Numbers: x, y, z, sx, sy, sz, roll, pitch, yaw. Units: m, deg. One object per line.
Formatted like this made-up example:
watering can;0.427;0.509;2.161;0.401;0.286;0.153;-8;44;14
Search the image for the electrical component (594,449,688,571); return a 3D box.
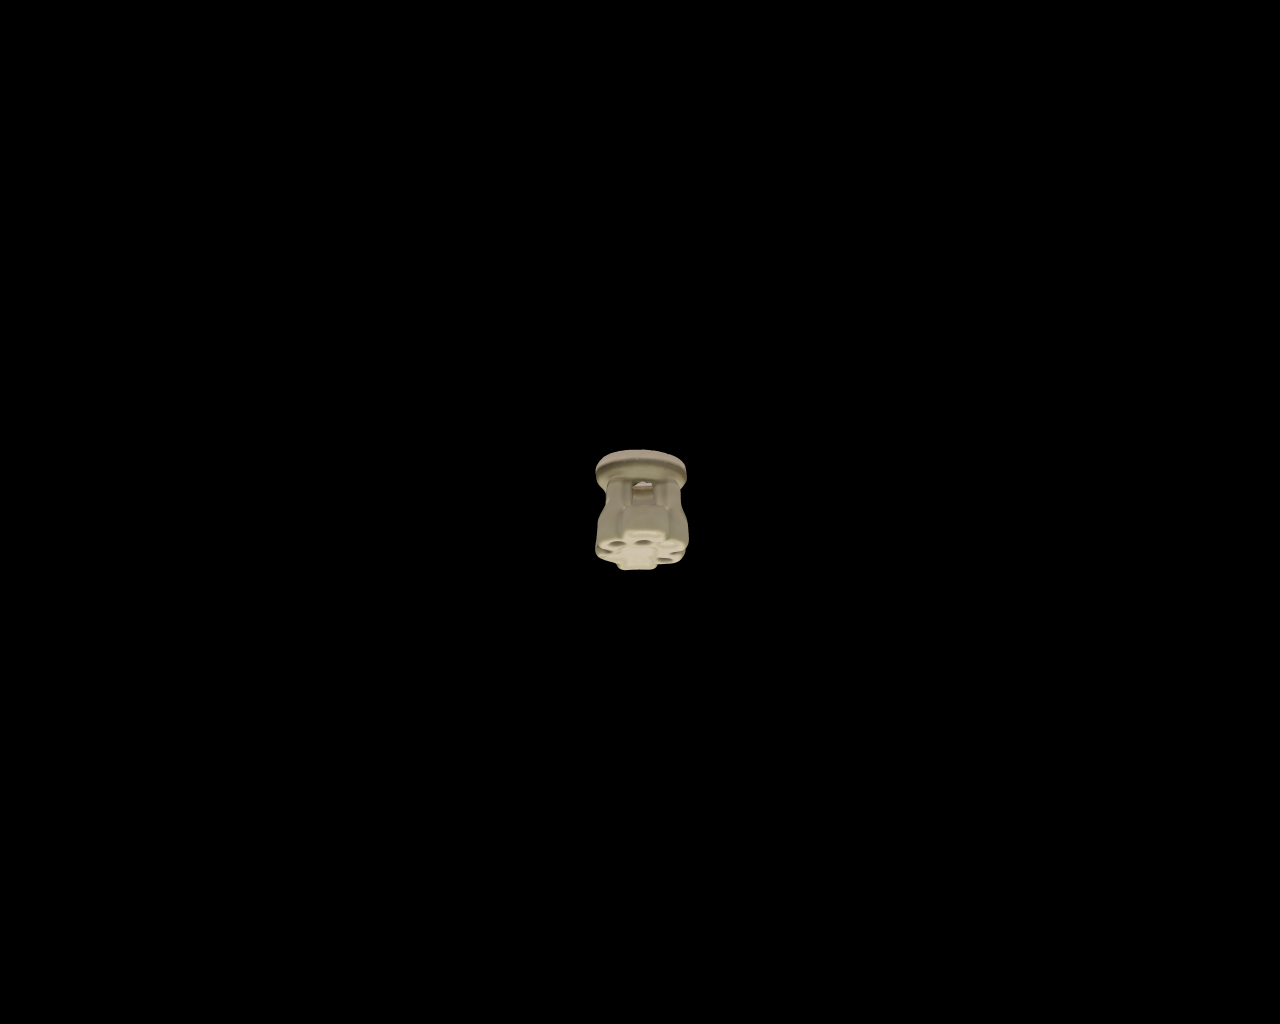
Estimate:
electrical component;0.001;-0.003;0.650;0.058;0.057;0.078;1;-19;-3
